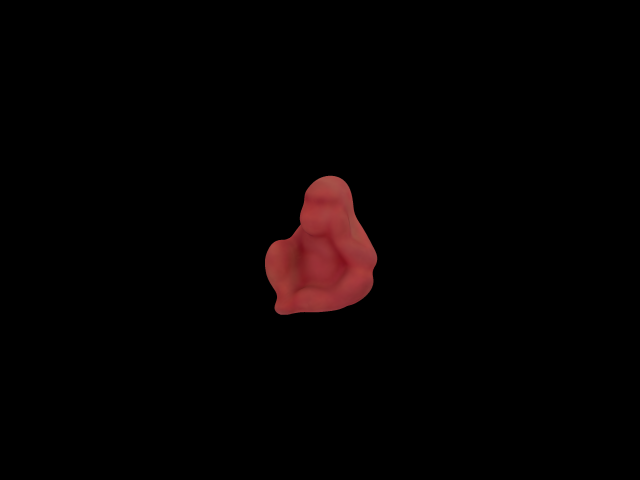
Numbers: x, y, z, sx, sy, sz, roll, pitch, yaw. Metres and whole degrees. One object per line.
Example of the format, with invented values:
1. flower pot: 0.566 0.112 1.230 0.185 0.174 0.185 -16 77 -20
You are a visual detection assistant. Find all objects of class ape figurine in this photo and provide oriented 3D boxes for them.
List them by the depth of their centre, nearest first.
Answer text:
1. ape figurine: 0.004 0.001 0.400 0.077 0.092 0.076 6 11 32
